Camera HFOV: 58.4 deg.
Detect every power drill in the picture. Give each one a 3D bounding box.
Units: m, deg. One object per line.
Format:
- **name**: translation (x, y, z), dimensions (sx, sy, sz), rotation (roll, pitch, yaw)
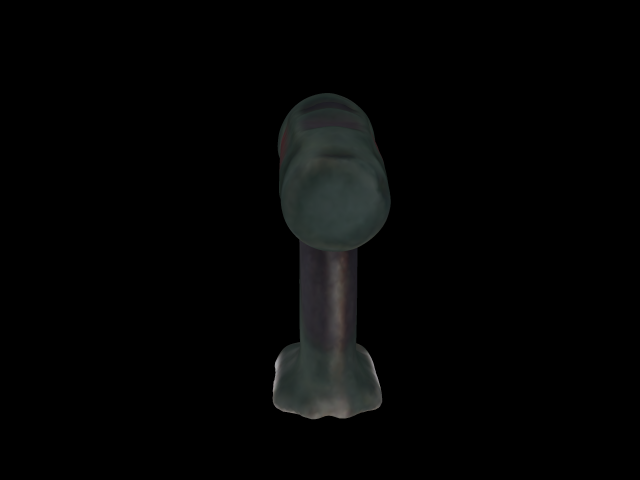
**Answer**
- **power drill**: translation (0.004, 0.001, 0.400), dimensions (0.075, 0.208, 0.229), rotation (-1, 11, -3)
